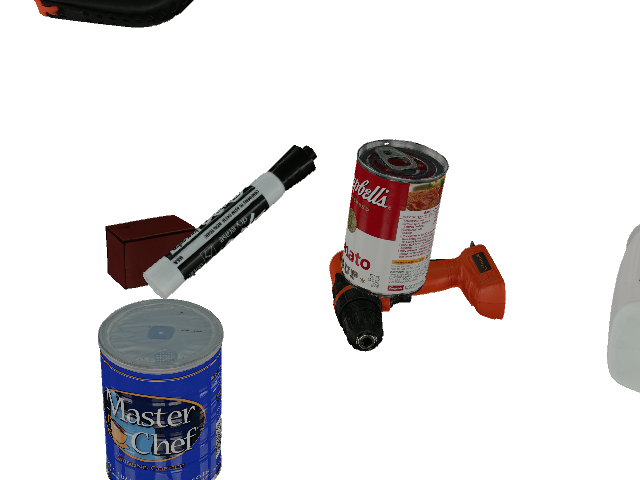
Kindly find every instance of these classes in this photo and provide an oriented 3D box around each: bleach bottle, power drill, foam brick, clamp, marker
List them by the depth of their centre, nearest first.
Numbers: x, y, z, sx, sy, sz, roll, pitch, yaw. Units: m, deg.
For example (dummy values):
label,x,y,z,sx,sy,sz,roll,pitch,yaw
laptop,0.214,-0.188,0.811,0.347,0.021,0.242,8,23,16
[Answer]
label,x,y,z,sx,sy,sz,roll,pitch,yaw
marker,-0.048,-0.013,0.599,0.121,0.020,0.020,-42,15,-17
clamp,-0.084,-0.189,0.698,0.210,0.164,0.036,-31,-15,-10
bleach bottle,0.262,0.032,0.752,0.103,0.068,0.250,9,21,18
foam brick,-0.169,0.010,1.067,0.078,0.051,0.053,-11,22,-28
power drill,0.106,0.059,1.190,0.187,0.057,0.184,-4,28,-4

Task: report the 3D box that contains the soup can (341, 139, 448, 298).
label,x,y,z,sx,sy,sz,roll,pitch,yaw
soup can,0.055,-0.016,0.806,0.068,0.102,0.068,6,29,-3

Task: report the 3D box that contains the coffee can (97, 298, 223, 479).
label,x,y,z,sx,sy,sz,roll,pitch,yaw
coffee can,-0.135,0.135,0.911,0.103,0.140,0.103,2,29,-1
